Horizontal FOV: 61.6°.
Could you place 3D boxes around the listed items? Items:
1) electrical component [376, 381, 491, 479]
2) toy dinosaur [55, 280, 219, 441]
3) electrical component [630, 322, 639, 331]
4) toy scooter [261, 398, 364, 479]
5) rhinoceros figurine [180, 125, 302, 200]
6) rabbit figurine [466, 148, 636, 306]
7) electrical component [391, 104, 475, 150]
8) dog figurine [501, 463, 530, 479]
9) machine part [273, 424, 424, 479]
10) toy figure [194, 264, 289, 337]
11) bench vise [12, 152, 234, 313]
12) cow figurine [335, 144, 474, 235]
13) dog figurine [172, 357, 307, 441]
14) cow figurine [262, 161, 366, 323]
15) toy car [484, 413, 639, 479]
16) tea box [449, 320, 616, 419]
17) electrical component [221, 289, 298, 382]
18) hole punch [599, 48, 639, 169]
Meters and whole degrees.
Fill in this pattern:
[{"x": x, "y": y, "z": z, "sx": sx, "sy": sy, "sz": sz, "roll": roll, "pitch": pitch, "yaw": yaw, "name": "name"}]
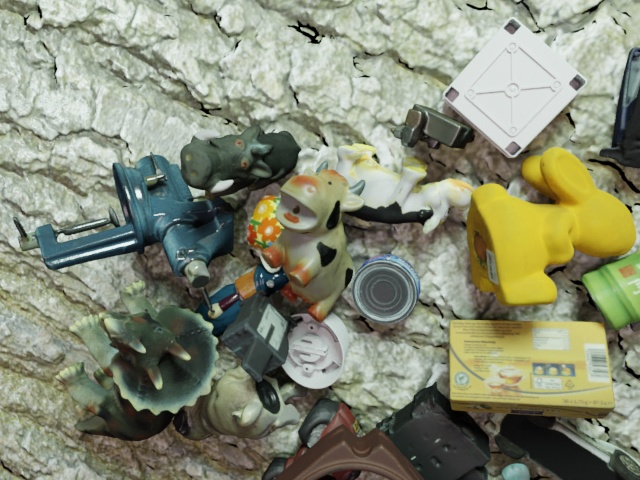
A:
[{"x": 0.151, "y": 0.269, "z": 0.694, "sx": 0.134, "sy": 0.058, "sz": 0.115, "roll": 46, "pitch": 111, "yaw": 4, "name": "electrical component"}, {"x": -0.252, "y": 0.203, "z": 0.735, "sx": 0.192, "sy": 0.131, "sz": 0.404, "roll": 42, "pitch": 132, "yaw": 21, "name": "toy dinosaur"}, {"x": 0.404, "y": 0.092, "z": 0.605, "sx": 0.094, "sy": 0.021, "sz": 0.063, "roll": -27, "pitch": 93, "yaw": 18, "name": "electrical component"}, {"x": 0.014, "y": 0.310, "z": 0.733, "sx": 0.135, "sy": 0.075, "sz": 0.183, "roll": 35, "pitch": 111, "yaw": 6, "name": "toy scooter"}, {"x": -0.092, "y": -0.089, "z": 0.625, "sx": 0.112, "sy": 0.190, "sz": 0.073, "roll": -6, "pitch": 98, "yaw": 31, "name": "rhinoceros figurine"}, {"x": 0.255, "y": -0.017, "z": 0.595, "sx": 0.173, "sy": 0.122, "sz": 0.162, "roll": -8, "pitch": 89, "yaw": 2, "name": "rabbit figurine"}, {"x": 0.126, "y": -0.121, "z": 0.606, "sx": 0.078, "sy": 0.102, "sz": 0.045, "roll": 33, "pitch": 112, "yaw": 17, "name": "electrical component"}, {"x": 0.224, "y": 0.380, "z": 0.586, "sx": 0.108, "sy": 0.219, "sz": 0.191, "roll": -25, "pitch": 120, "yaw": 15, "name": "dog figurine"}, {"x": 0.040, "y": 0.342, "z": 0.631, "sx": 0.201, "sy": 0.087, "sz": 0.201, "roll": -40, "pitch": 85, "yaw": 0, "name": "machine part"}, {"x": -0.106, "y": 0.077, "z": 0.724, "sx": 0.154, "sy": 0.064, "sz": 0.057, "roll": -37, "pitch": 105, "yaw": 15, "name": "toy figure"}, {"x": -0.234, "y": -0.009, "z": 0.662, "sx": 0.224, "sy": 0.241, "sz": 0.128, "roll": 63, "pitch": 155, "yaw": 24, "name": "bench vise"}, {"x": 0.094, "y": -0.049, "z": 0.641, "sx": 0.167, "sy": 0.068, "sz": 0.098, "roll": 21, "pitch": 111, "yaw": 14, "name": "cow figurine"}, {"x": -0.132, "y": 0.230, "z": 0.712, "sx": 0.190, "sy": 0.172, "sz": 0.121, "roll": -34, "pitch": 79, "yaw": 12, "name": "dog figurine"}, {"x": -0.001, "y": -0.002, "z": 0.623, "sx": 0.086, "sy": 0.194, "sz": 0.127, "roll": 29, "pitch": 66, "yaw": 28, "name": "cow figurine"}, {"x": 0.299, "y": 0.257, "z": 0.651, "sx": 0.202, "sy": 0.056, "sz": 0.073, "roll": 32, "pitch": 113, "yaw": 9, "name": "toy car"}, {"x": 0.236, "y": 0.148, "z": 0.619, "sx": 0.170, "sy": 0.068, "sz": 0.098, "roll": 0, "pitch": 62, "yaw": 18, "name": "tea box"}, {"x": -0.075, "y": 0.124, "z": 0.643, "sx": 0.048, "sy": 0.119, "sz": 0.074, "roll": -33, "pitch": 113, "yaw": 29, "name": "electrical component"}, {"x": 0.367, "y": -0.135, "z": 0.547, "sx": 0.142, "sy": 0.092, "sz": 0.115, "roll": 4, "pitch": 133, "yaw": 13, "name": "hole punch"}]
